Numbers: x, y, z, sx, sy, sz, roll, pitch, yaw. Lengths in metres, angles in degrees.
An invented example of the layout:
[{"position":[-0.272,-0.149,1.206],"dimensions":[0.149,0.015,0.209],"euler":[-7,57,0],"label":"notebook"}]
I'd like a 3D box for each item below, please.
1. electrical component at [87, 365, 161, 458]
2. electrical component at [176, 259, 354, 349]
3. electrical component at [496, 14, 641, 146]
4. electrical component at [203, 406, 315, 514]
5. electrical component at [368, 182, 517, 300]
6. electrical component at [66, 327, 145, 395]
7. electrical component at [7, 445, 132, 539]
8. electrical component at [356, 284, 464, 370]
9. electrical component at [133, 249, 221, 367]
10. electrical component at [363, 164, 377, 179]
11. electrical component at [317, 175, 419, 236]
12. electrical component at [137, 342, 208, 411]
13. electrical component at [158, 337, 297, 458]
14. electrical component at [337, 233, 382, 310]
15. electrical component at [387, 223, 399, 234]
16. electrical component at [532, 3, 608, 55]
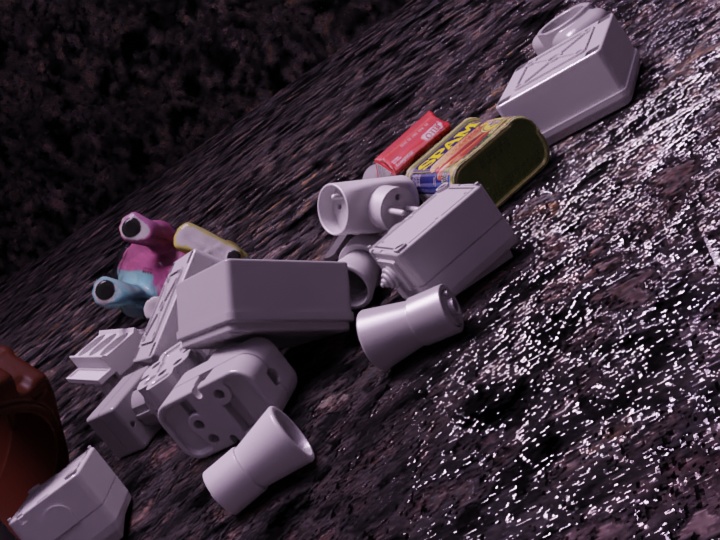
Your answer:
[{"position":[-0.187,0.119,0.947],"dimensions":[0.077,0.047,0.065],"euler":[-25,19,35],"label":"electrical component"},{"position":[-0.078,0.028,0.854],"dimensions":[0.109,0.056,0.109],"euler":[1,-12,-31],"label":"electrical component"},{"position":[0.188,-0.167,0.961],"dimensions":[0.109,0.056,0.108],"euler":[-27,18,31],"label":"electrical component"},{"position":[-0.067,0.124,0.684],"dimensions":[0.065,0.044,0.044],"euler":[-40,15,4],"label":"electrical component"},{"position":[0.056,-0.011,0.775],"dimensions":[0.096,0.061,0.062],"euler":[-40,16,-13],"label":"electrical component"},{"position":[-0.248,0.099,1.112],"dimensions":[0.079,0.063,0.121],"euler":[-44,17,-25],"label":"electrical component"},{"position":[-0.212,0.180,0.807],"dimensions":[0.062,0.061,0.096],"euler":[-37,7,-2],"label":"electrical component"},{"position":[0.036,0.036,0.720],"dimensions":[0.065,0.044,0.044],"euler":[-24,19,23],"label":"electrical component"},{"position":[-0.158,0.044,0.993],"dimensions":[0.109,0.056,0.108],"euler":[-19,49,69],"label":"electrical component"},{"position":[0.033,-0.093,1.109],"dimensions":[0.040,0.040,0.078],"euler":[-42,16,-20],"label":"electrical component"},{"position":[0.019,-0.052,0.892],"dimensions":[0.077,0.043,0.079],"euler":[-10,15,-37],"label":"electrical component"},{"position":[-0.144,0.099,0.892],"dimensions":[0.058,0.057,0.078],"euler":[-34,15,10],"label":"electrical component"},{"position":[-0.098,0.094,0.814],"dimensions":[0.095,0.053,0.059],"euler":[-28,17,28],"label":"electrical component"},{"position":[0.000,0.000,0.898],"dimensions":[0.045,0.045,0.055],"euler":[-25,19,37],"label":"electrical component"},{"position":[0.050,-0.018,0.840],"dimensions":[0.045,0.045,0.055],"euler":[-43,17,-22],"label":"electrical component"},{"position":[0.215,-0.224,1.066],"dimensions":[0.054,0.059,0.095],"euler":[-38,15,-7],"label":"electrical component"}]
